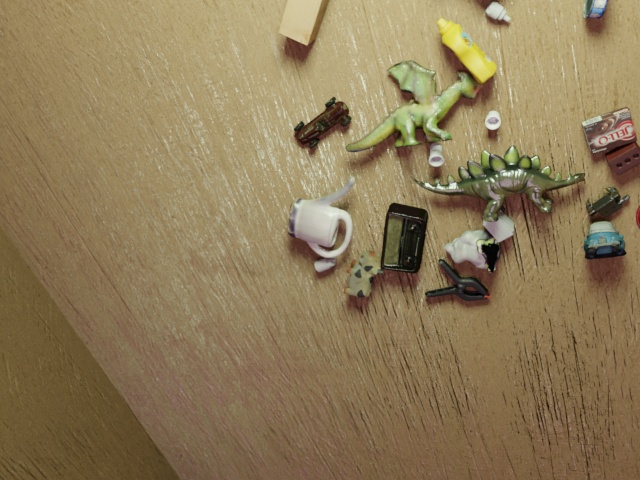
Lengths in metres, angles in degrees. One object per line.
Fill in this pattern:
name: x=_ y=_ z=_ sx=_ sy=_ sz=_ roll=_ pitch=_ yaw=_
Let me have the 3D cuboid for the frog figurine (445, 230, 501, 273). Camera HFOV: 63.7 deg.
frog figurine: x=0.486 y=0.031 z=1.637 sx=0.136 sy=0.124 sz=0.159 roll=44 pitch=163 yaw=-23

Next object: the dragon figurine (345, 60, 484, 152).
dragon figurine: x=0.249 y=-0.380 z=1.453 sx=0.409 sy=0.124 sz=0.240 roll=-3 pitch=103 yaw=20

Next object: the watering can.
watering can: x=0.005 y=-0.086 z=1.709 sx=0.225 sy=0.106 sz=0.339 roll=16 pitch=128 yaw=10
